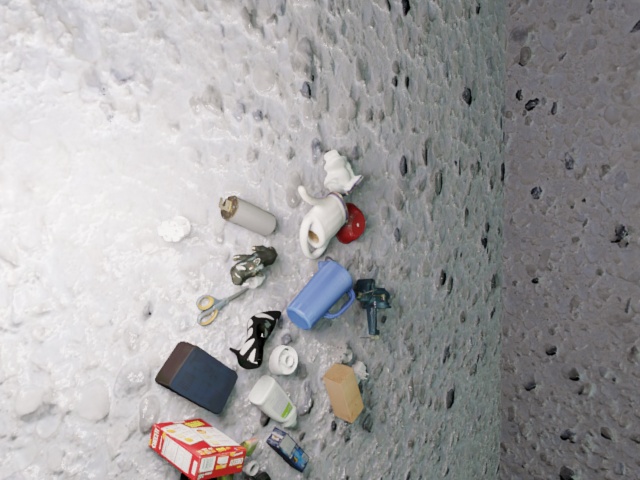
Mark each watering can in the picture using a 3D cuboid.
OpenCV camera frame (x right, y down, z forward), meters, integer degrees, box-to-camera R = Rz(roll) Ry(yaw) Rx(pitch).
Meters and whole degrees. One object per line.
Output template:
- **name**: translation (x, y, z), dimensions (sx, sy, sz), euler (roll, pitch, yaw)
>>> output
- **watering can**: translation (0.005, -0.088, 1.756), dimensions (0.228, 0.105, 0.339), euler (-45, 146, -36)

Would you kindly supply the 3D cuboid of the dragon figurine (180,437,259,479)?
- **dragon figurine**: translation (-0.323, 0.761, 1.527), dimensions (0.415, 0.123, 0.238), euler (-55, 143, -16)

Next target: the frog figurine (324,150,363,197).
- **frog figurine**: translation (0.061, -0.237, 1.851), dimensions (0.159, 0.121, 0.139), euler (44, 66, -3)
